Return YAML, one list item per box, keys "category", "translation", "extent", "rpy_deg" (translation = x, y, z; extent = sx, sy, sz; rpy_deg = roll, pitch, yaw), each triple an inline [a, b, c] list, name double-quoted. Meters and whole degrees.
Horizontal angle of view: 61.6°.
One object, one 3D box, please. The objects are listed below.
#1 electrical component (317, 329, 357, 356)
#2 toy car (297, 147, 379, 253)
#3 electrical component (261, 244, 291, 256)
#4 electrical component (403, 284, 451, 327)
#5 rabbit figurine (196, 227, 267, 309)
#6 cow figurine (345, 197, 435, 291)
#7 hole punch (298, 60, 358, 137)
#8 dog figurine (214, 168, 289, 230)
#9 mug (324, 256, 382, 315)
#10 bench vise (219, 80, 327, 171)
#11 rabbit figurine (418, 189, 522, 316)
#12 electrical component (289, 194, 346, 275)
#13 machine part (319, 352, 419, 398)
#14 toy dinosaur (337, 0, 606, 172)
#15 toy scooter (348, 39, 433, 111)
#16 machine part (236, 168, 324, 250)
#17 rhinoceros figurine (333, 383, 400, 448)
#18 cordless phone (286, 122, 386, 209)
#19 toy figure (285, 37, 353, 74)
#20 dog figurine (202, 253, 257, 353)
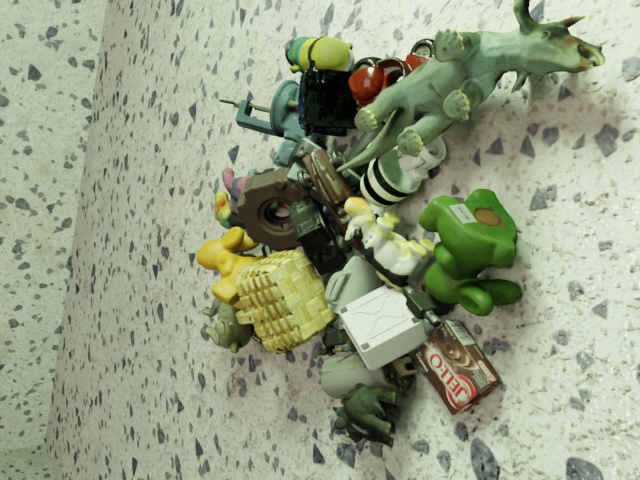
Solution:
- category: "electrical component"
  translation: [0.041, 0.187, 0.985]
  extent: [0.102, 0.078, 0.045]
  rpy_deg: [-23, 67, 49]
- category: "toy car"
  translation: [0.037, -0.066, 0.945]
  extent: [0.089, 0.053, 0.202]
  rpy_deg: [-27, 105, 21]
- category: "electrical component"
  translation: [-0.094, 0.018, 1.196]
  extent: [0.075, 0.048, 0.119]
  rpy_deg: [-41, 56, 43]
- category: "electrical component"
  translation: [0.171, 0.100, 0.837]
  extent: [0.094, 0.063, 0.021]
  rpy_deg: [-126, 38, -52]
- category: "rabbit figurine"
  translation: [-0.199, 0.049, 1.174]
  extent: [0.173, 0.121, 0.162]
  rpy_deg: [31, 95, 30]
- category: "cow figurine"
  translation: [0.098, 0.004, 0.891]
  extent: [0.167, 0.068, 0.098]
  rpy_deg: [39, 118, 19]
- category: "hole punch"
  translation: [0.014, -0.258, 1.020]
  extent: [0.092, 0.116, 0.142]
  rpy_deg: [-175, 88, -79]
- category: "dog figurine"
  translation: [-0.142, -0.082, 1.222]
  extent: [0.219, 0.108, 0.191]
  rpy_deg: [31, 111, 46]
- category: "mug"
  translation: [0.059, 0.081, 0.957]
  extent: [0.081, 0.109, 0.107]
  rpy_deg: [21, 91, 57]
- category: "bench vise"
  translation: [-0.087, -0.239, 1.120]
  extent: [0.241, 0.129, 0.223]
  rpy_deg: [20, 96, 23]
- category: "rabbit figurine"
  translation: [0.216, 0.034, 0.773]
  extent: [0.159, 0.121, 0.170]
  rpy_deg: [52, 145, 32]
- category: "electrical component"
  translation: [-0.002, -0.003, 1.012]
  extent: [0.058, 0.134, 0.115]
  rpy_deg: [-26, 36, 10]
- category: "machine part"
  translation: [0.079, 0.234, 0.937]
  extent: [0.243, 0.079, 0.079]
  rpy_deg: [-26, 67, 48]
- category: "toy dinosaur"
  translation: [0.183, -0.217, 0.771]
  extent: [0.405, 0.192, 0.131]
  rpy_deg: [-20, 100, 55]
- category: "toy scooter"
  translation: [0.124, -0.252, 0.911]
  extent: [0.184, 0.075, 0.135]
  rpy_deg: [-6, 79, 41]
- category: "machine part"
  translation: [-0.080, -0.058, 1.083]
  extent: [0.179, 0.179, 0.056]
  rpy_deg: [-57, 14, 33]
- category: "rhinoceros figurine"
  translation: [0.074, 0.298, 0.897]
  extent: [0.190, 0.112, 0.073]
  rpy_deg: [86, -165, -58]
- category: "cordless phone"
  translation: [0.036, -0.160, 0.979]
  extent: [0.184, 0.146, 0.089]
  rpy_deg: [-51, 5, 26]
- category: "toy figure"
  translation: [-0.010, -0.368, 1.083]
  extent: [0.180, 0.089, 0.082]
  rpy_deg: [31, 117, 46]
- category: "dog figurine"
  translation: [-0.183, 0.144, 1.246]
  extent: [0.172, 0.121, 0.190]
  rpy_deg: [52, 124, 36]
